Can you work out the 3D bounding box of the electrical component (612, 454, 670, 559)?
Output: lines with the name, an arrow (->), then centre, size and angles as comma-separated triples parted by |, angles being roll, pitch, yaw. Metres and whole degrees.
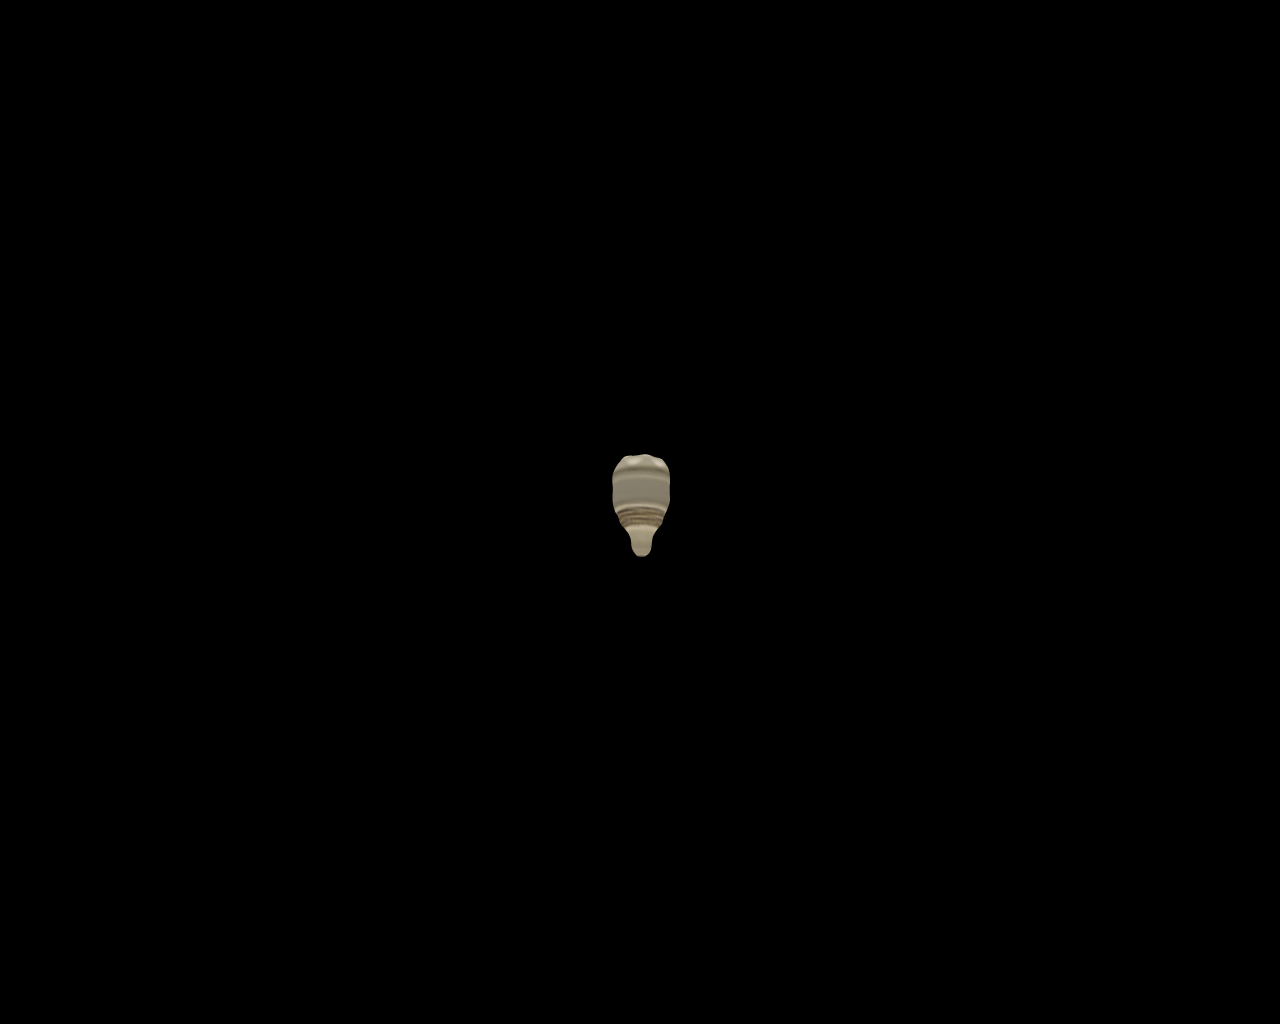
electrical component -> 0.001, -0.003, 0.650 | 0.035, 0.061, 0.035 | 0, -14, 0
